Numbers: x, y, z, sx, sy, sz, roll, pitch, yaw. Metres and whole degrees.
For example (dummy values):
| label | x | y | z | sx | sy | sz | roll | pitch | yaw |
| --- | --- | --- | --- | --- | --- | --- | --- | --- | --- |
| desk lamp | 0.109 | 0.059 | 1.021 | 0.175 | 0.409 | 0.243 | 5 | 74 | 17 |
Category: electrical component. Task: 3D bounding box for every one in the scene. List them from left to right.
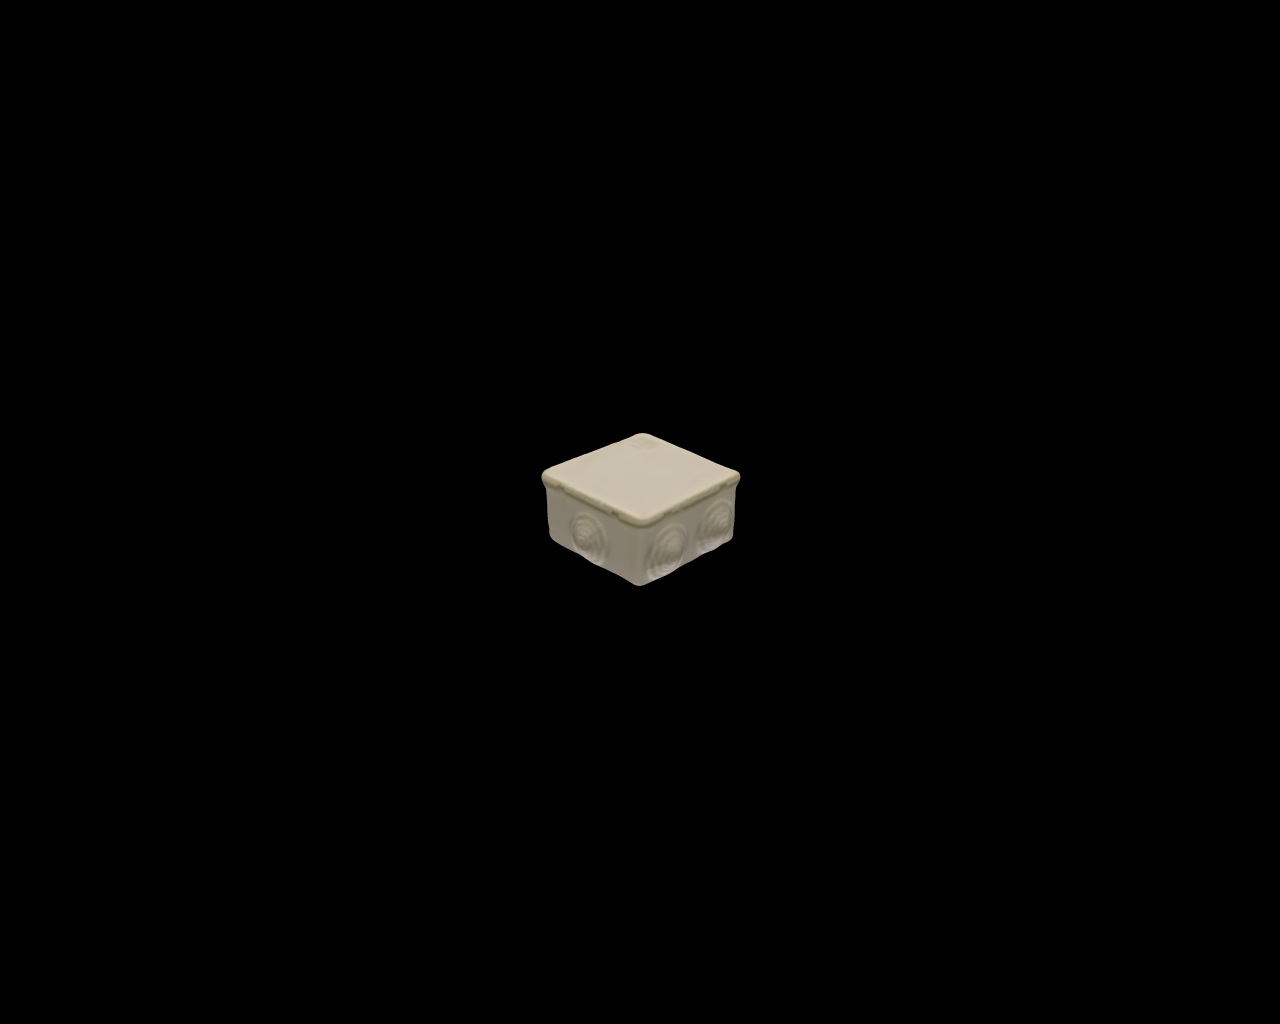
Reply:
| label | x | y | z | sx | sy | sz | roll | pitch | yaw |
| --- | --- | --- | --- | --- | --- | --- | --- | --- | --- |
| electrical component | 0.001 | -0.003 | 0.650 | 0.100 | 0.048 | 0.100 | -25 | 37 | -38 |
